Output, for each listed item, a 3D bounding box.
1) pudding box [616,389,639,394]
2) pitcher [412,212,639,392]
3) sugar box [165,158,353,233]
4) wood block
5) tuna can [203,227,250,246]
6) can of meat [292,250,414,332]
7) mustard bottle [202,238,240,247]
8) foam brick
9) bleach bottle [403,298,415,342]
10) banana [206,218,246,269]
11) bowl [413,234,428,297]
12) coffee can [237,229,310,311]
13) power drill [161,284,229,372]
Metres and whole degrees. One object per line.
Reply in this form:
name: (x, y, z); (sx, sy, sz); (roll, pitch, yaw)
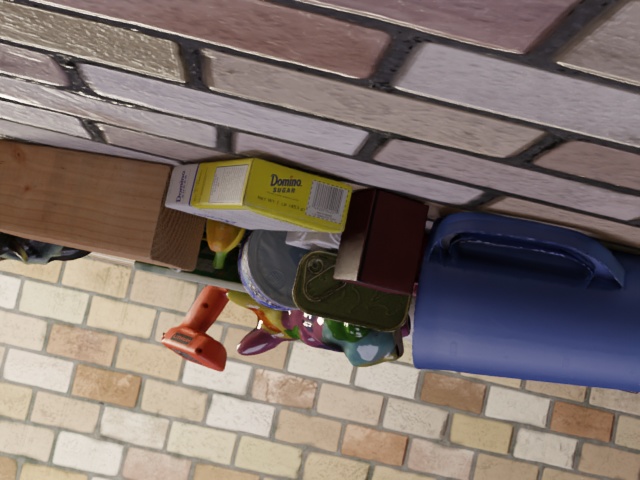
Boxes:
pudding box: (0.319, 0.104, 1.109); (0.090, 0.114, 0.039); (14, -150, -23)
pitcher: (0.201, 0.055, 0.889); (0.243, 0.145, 0.149); (7, -174, 14)
sugar box: (-0.056, -0.037, 0.900); (0.093, 0.048, 0.176); (15, 177, -28)
wood block: (-0.223, -0.034, 1.049); (0.206, 0.090, 0.090); (10, 174, 22)
tuna can: (-0.114, -0.017, 1.230); (0.086, 0.034, 0.086); (12, 174, 1)
can of meat: (0.027, 0.046, 0.957); (0.102, 0.057, 0.084); (13, 176, -1)
mustard bottle: (-0.111, 0.013, 1.316); (0.192, 0.058, 0.096); (8, -156, 31)
foam brick: (0.050, 0.002, 0.881); (0.051, 0.078, 0.053); (13, 175, -22)
bleach bottle: (0.171, 0.102, 1.355); (0.102, 0.068, 0.251); (21, 171, -22)
banana: (-0.092, -0.012, 1.072); (0.037, 0.069, 0.198); (4, 173, -2)
bowl: (0.107, 0.027, 1.084); (0.162, 0.055, 0.162); (13, 174, 1)
coffee can: (-0.028, 0.020, 1.072); (0.102, 0.103, 0.140); (13, 174, -7)
power drill: (-0.116, 0.077, 1.399); (0.057, 0.187, 0.185); (42, 159, -33)
